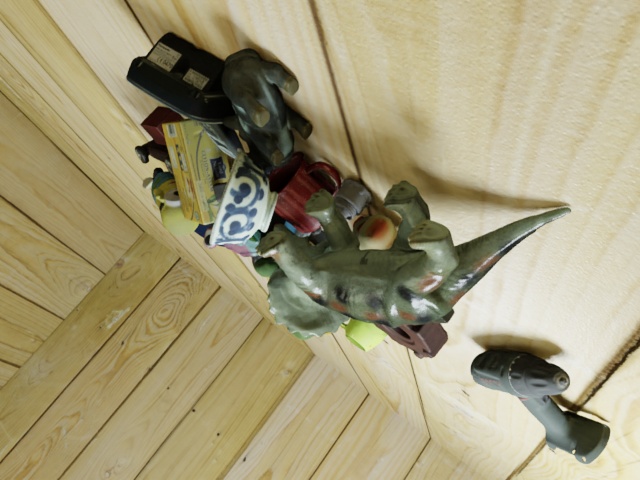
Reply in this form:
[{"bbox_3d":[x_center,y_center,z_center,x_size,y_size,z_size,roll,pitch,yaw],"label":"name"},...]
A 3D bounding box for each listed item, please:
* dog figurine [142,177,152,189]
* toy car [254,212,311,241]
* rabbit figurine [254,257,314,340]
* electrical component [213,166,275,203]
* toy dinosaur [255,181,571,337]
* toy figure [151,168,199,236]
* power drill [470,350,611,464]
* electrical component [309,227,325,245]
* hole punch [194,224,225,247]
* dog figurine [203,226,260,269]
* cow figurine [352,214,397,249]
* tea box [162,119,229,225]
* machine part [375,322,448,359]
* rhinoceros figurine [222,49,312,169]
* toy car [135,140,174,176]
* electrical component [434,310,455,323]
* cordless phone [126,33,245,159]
[{"bbox_3d":[-0.268,-0.111,1.198,0.173,0.121,0.190,30,177,40],"label":"dog figurine"},{"bbox_3d":[-0.064,-0.037,0.906,0.103,0.109,0.162,19,-167,-48],"label":"toy car"},{"bbox_3d":[-0.055,0.076,0.984,0.170,0.121,0.159,41,172,50],"label":"rabbit figurine"},{"bbox_3d":[-0.108,-0.082,0.839,0.119,0.048,0.074,-11,100,38],"label":"electrical component"},{"bbox_3d":[0.072,0.041,0.618,0.405,0.131,0.192,4,139,36],"label":"toy dinosaur"},{"bbox_3d":[-0.272,-0.076,1.014,0.180,0.082,0.089,44,148,52],"label":"toy figure"},{"bbox_3d":[0.346,0.251,0.827,0.207,0.086,0.232,38,167,-12],"label":"power drill"},{"bbox_3d":[-0.002,-0.003,1.002,0.063,0.021,0.094,39,164,-4],"label":"electrical component"},{"bbox_3d":[-0.225,-0.037,1.110,0.116,0.092,0.142,-16,144,25],"label":"hole punch"},{"bbox_3d":[-0.131,-0.032,1.064,0.109,0.191,0.219,-11,169,25],"label":"dog figurine"},{"bbox_3d":[0.086,0.029,0.776,0.127,0.085,0.194,37,164,26],"label":"cow figurine"},{"bbox_3d":[-0.199,-0.117,0.893,0.098,0.068,0.169,17,122,55],"label":"tea box"},{"bbox_3d":[0.157,0.155,1.029,0.179,0.056,0.179,37,164,12],"label":"machine part"},{"bbox_3d":[-0.074,-0.146,0.660,0.112,0.073,0.190,32,163,17],"label":"rhinoceros figurine"},{"bbox_3d":[-0.285,-0.166,1.043,0.202,0.089,0.053,20,138,45],"label":"toy car"},{"bbox_3d":[0.173,0.113,0.891,0.078,0.045,0.102,43,165,-11],"label":"electrical component"},{"bbox_3d":[-0.170,-0.184,0.760,0.147,0.089,0.184,32,168,20],"label":"cordless phone"}]
